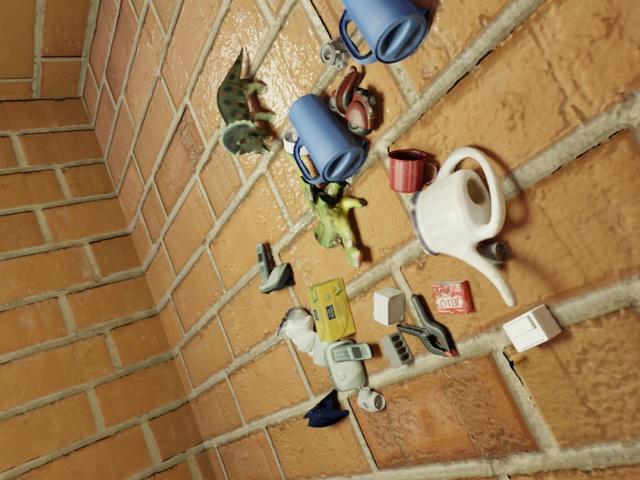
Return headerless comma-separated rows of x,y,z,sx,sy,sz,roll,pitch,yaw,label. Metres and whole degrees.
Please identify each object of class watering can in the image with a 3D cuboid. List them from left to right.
0.295,-0.021,1.075,0.221,0.104,0.353,-28,61,52,watering can

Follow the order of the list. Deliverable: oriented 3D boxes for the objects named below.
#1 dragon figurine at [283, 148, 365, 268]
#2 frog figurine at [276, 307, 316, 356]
0.005,-0.075,1.489,0.417,0.123,0.237,47,144,36,dragon figurine
-0.055,0.302,1.712,0.159,0.125,0.134,28,122,2,frog figurine
